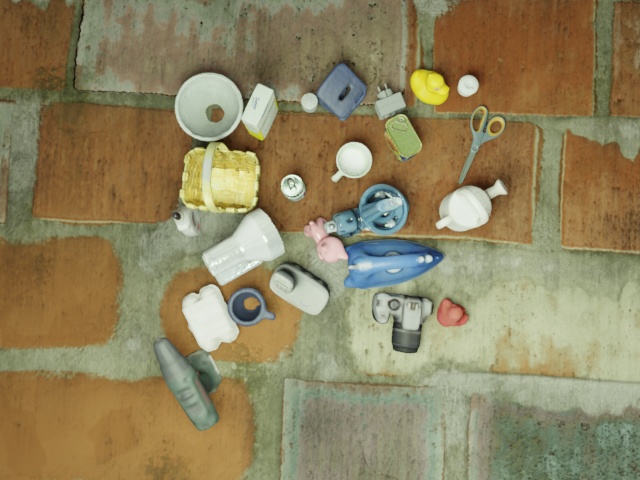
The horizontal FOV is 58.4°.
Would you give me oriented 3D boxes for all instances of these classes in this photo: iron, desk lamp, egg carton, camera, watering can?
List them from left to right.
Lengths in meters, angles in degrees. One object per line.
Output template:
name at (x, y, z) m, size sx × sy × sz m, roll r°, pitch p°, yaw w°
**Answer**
egg carton at (-0.268, 0.191, 1.394) m, size 0.107 × 0.069 × 0.150 m, roll -27°, pitch 88°, yaw 0°
desk lamp at (-0.182, 0.024, 1.326) m, size 0.203 × 0.213 × 0.118 m, roll -31°, pitch 88°, yaw 0°
iron at (0.180, 0.051, 1.356) m, size 0.258 × 0.141 × 0.119 m, roll -7°, pitch 88°, yaw 1°
camera at (0.194, 0.199, 1.371) m, size 0.143 × 0.101 × 0.137 m, roll 6°, pitch 88°, yaw 1°
watering can at (0.350, -0.081, 1.331) m, size 0.101 × 0.194 × 0.173 m, roll 36°, pitch 89°, yaw 2°

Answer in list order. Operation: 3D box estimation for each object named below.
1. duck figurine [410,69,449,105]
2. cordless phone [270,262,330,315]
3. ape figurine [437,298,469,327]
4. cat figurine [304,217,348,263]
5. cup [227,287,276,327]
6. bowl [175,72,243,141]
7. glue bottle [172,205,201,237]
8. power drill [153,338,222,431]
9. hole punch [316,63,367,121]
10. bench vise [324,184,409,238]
duck figurine at (0.271, -0.383, 1.397) m, size 0.104 × 0.086 × 0.077 m, roll 38°, pitch 89°, yaw 2°
cordless phone at (-0.049, 0.115, 1.335) m, size 0.147 × 0.185 × 0.094 m, roll 29°, pitch 89°, yaw 2°
ape figurine at (0.319, 0.177, 1.374) m, size 0.076 × 0.092 × 0.078 m, roll -29°, pitch 88°, yaw 0°
cat figurine at (0.013, 0.005, 1.372) m, size 0.067 × 0.117 × 0.128 m, roll -34°, pitch 88°, yaw 0°
cup at (-0.158, 0.163, 1.381) m, size 0.117 × 0.095 × 0.092 m, roll 20°, pitch 88°, yaw 2°
bowl at (-0.266, -0.319, 1.408) m, size 0.167 × 0.074 × 0.167 m, roll 0°, pitch 88°, yaw 1°
glue bottle at (-0.319, -0.050, 1.351) m, size 0.037 × 0.173 × 0.078 m, roll -11°, pitch 88°, yaw 1°
power drill at (-0.297, 0.318, 1.321) m, size 0.075 × 0.208 × 0.230 m, roll -29°, pitch 88°, yaw 0°
hole punch at (0.055, -0.361, 1.397) m, size 0.101 × 0.091 × 0.109 m, roll 38°, pitch 89°, yaw 2°
bench vise at (0.119, -0.050, 1.321) m, size 0.207 × 0.219 × 0.121 m, roll -36°, pitch 88°, yaw 0°
